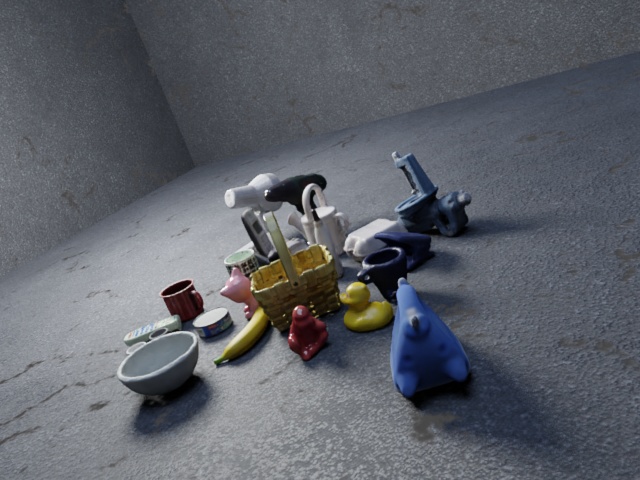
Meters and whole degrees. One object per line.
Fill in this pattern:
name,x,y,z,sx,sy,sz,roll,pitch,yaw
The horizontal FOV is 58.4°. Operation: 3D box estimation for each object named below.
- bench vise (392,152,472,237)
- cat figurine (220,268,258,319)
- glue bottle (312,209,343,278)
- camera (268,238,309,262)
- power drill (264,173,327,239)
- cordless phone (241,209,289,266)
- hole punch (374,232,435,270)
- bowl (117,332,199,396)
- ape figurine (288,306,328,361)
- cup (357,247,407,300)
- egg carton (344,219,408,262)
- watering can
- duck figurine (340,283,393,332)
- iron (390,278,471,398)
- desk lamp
bench vise,0.264,-0.121,1.389,0.206,0.220,0.122,-10,21,27
cat figurine,-0.162,0.115,1.319,0.128,0.118,0.067,-22,19,-6
glue bottle,0.013,0.005,1.364,0.037,0.173,0.078,-17,19,9
camera,-0.088,0.062,1.420,0.137,0.101,0.142,-33,23,-35
power drill,-0.049,-0.087,1.631,0.075,0.209,0.230,-3,25,40
cordless phone,-0.145,-0.010,1.547,0.094,0.185,0.148,-13,20,21
hole punch,0.191,0.007,1.305,0.101,0.091,0.108,-30,21,-28
bowl,-0.309,0.257,1.136,0.167,0.075,0.167,-18,19,6
ape figurine,-0.028,0.167,1.075,0.078,0.092,0.076,-19,19,2
cup,0.131,0.080,1.156,0.118,0.095,0.091,-30,21,-29
egg carton,0.138,0.002,1.408,0.150,0.069,0.107,-27,20,-21
watering can,-0.007,-0.052,1.512,0.172,0.194,0.101,-15,19,14
duck figurine,0.084,0.122,1.098,0.104,0.086,0.078,-7,22,33
iron,0.151,0.132,0.914,0.118,0.142,0.258,-18,19,6
desk lamp,-0.192,-0.079,1.745,0.117,0.214,0.204,0,27,45
